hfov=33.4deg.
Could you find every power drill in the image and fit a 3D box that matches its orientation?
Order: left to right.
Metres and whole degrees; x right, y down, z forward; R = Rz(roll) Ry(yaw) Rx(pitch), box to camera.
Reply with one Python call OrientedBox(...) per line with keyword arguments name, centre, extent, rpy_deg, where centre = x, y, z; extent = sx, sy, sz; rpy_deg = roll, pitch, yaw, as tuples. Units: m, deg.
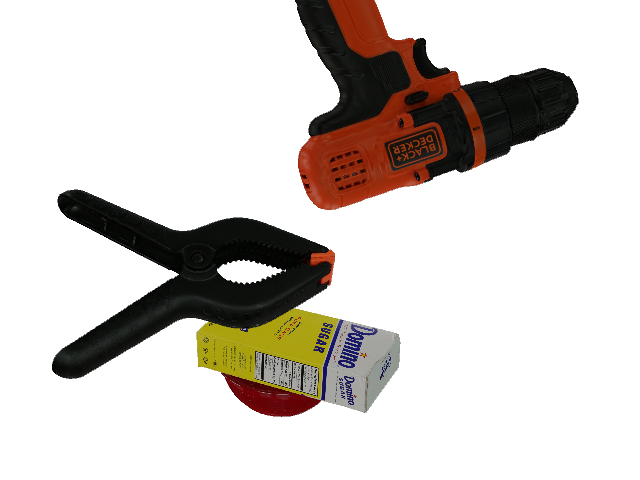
OrientedBox(name="power drill", centre=(0.055, -0.128, 0.652), extent=(0.184, 0.187, 0.057), rpy_deg=(-20, 8, -11))

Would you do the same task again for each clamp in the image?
OrientedBox(name="clamp", centre=(-0.096, 0.017, 0.781), extent=(0.209, 0.164, 0.036), rpy_deg=(-8, -39, -13))

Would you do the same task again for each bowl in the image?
OrientedBox(name="bowl", centre=(-0.051, 0.173, 1.335), extent=(0.162, 0.055, 0.162), rpy_deg=(3, 22, -2))

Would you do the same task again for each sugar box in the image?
OrientedBox(name="sugar box", centre=(-0.020, 0.104, 1.020), extent=(0.176, 0.048, 0.093), rpy_deg=(10, 25, 21))
